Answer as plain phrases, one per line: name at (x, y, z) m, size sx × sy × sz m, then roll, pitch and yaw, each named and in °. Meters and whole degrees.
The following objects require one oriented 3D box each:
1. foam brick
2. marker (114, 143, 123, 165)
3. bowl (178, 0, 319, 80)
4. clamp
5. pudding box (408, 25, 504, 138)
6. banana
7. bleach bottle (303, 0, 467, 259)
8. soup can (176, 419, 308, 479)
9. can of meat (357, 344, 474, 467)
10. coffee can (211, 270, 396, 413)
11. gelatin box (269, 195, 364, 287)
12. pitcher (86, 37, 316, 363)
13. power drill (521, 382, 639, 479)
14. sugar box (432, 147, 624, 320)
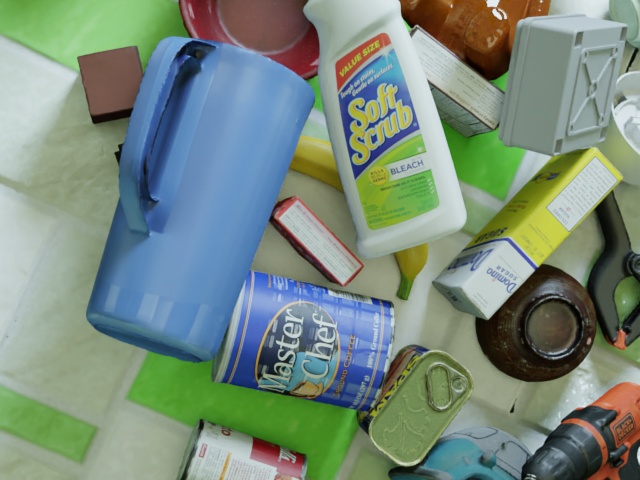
foam brick at (-0.177, -0.132, 0.918) m, size 0.051 × 0.078 × 0.053 m, roll -12°, pitch 93°, yaw -10°
marker at (-0.160, -0.028, 0.952) m, size 0.020 × 0.020 × 0.121 m, roll -16°, pitch 94°, yaw -8°
bowl at (-0.046, -0.213, 0.947) m, size 0.162 × 0.055 × 0.162 m, roll 0°, pitch 91°, yaw -8°
clamp at (0.291, 0.015, 1.010) m, size 0.120 × 0.039 × 0.171 m, roll 22°, pitch 89°, yaw 8°
pudding box at (0.111, -0.139, 0.954) m, size 0.113 × 0.090 × 0.039 m, roll 34°, pitch 86°, yaw -7°
banana at (0.037, -0.036, 0.972) m, size 0.069 × 0.037 × 0.198 m, roll -44°, pitch 96°, yaw -6°
bleach bottle at (0.040, -0.117, 0.891) m, size 0.103 × 0.068 × 0.251 m, roll -17°, pitch 105°, yaw 13°
soup can at (-0.070, 0.206, 0.945) m, size 0.102 × 0.068 × 0.068 m, roll 21°, pitch 88°, yaw -7°
can of meat at (0.082, 0.144, 0.957) m, size 0.057 × 0.084 × 0.102 m, roll 38°, pitch 86°, yaw -7°
coffee can at (-0.016, 0.088, 0.933) m, size 0.140 × 0.103 × 0.103 m, roll 13°, pitch 89°, yaw -9°
gelatin box at (-0.006, 0.001, 0.948) m, size 0.089 × 0.073 × 0.030 m, roll 45°, pitch 85°, yaw -7°
pitcher at (-0.105, -0.034, 0.853) m, size 0.149 × 0.145 × 0.243 m, roll 22°, pitch 76°, yaw -19°
power drill at (0.263, 0.243, 0.966) m, size 0.184 × 0.057 × 0.187 m, roll -25°, pitch 100°, yaw -39°
sugar box at (0.184, -0.008, 0.965) m, size 0.176 × 0.093 × 0.048 m, roll -43°, pitch 97°, yaw -6°
